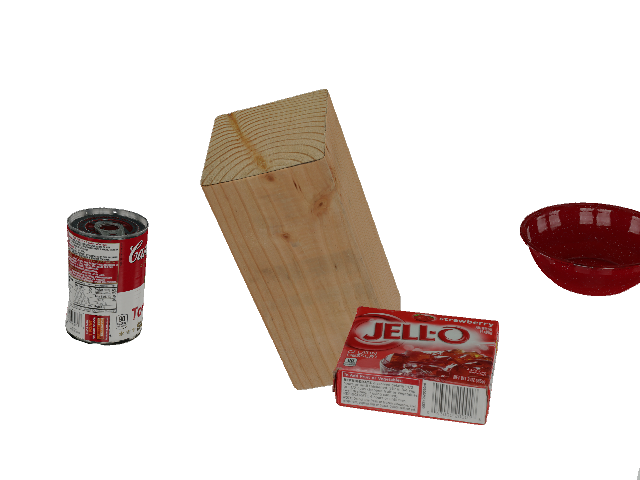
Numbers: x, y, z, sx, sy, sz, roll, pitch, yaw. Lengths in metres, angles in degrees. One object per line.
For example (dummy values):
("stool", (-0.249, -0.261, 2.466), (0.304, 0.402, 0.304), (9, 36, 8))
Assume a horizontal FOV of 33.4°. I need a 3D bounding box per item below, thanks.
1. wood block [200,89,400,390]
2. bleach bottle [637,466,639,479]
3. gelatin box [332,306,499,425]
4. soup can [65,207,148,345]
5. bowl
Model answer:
("wood block", (-0.007, 0.005, 0.799), (0.090, 0.206, 0.090), (-12, 37, 13))
("bleach bottle", (0.272, 0.096, 0.616), (0.103, 0.068, 0.250), (18, 30, 32))
("gelatin box", (0.058, 0.071, 0.629), (0.089, 0.030, 0.073), (6, 27, 11))
("soup can", (-0.185, 0.031, 0.918), (0.068, 0.102, 0.068), (6, 20, -2))
("bowl", (0.297, 0.015, 1.163), (0.162, 0.055, 0.162), (-1, 27, 0))
